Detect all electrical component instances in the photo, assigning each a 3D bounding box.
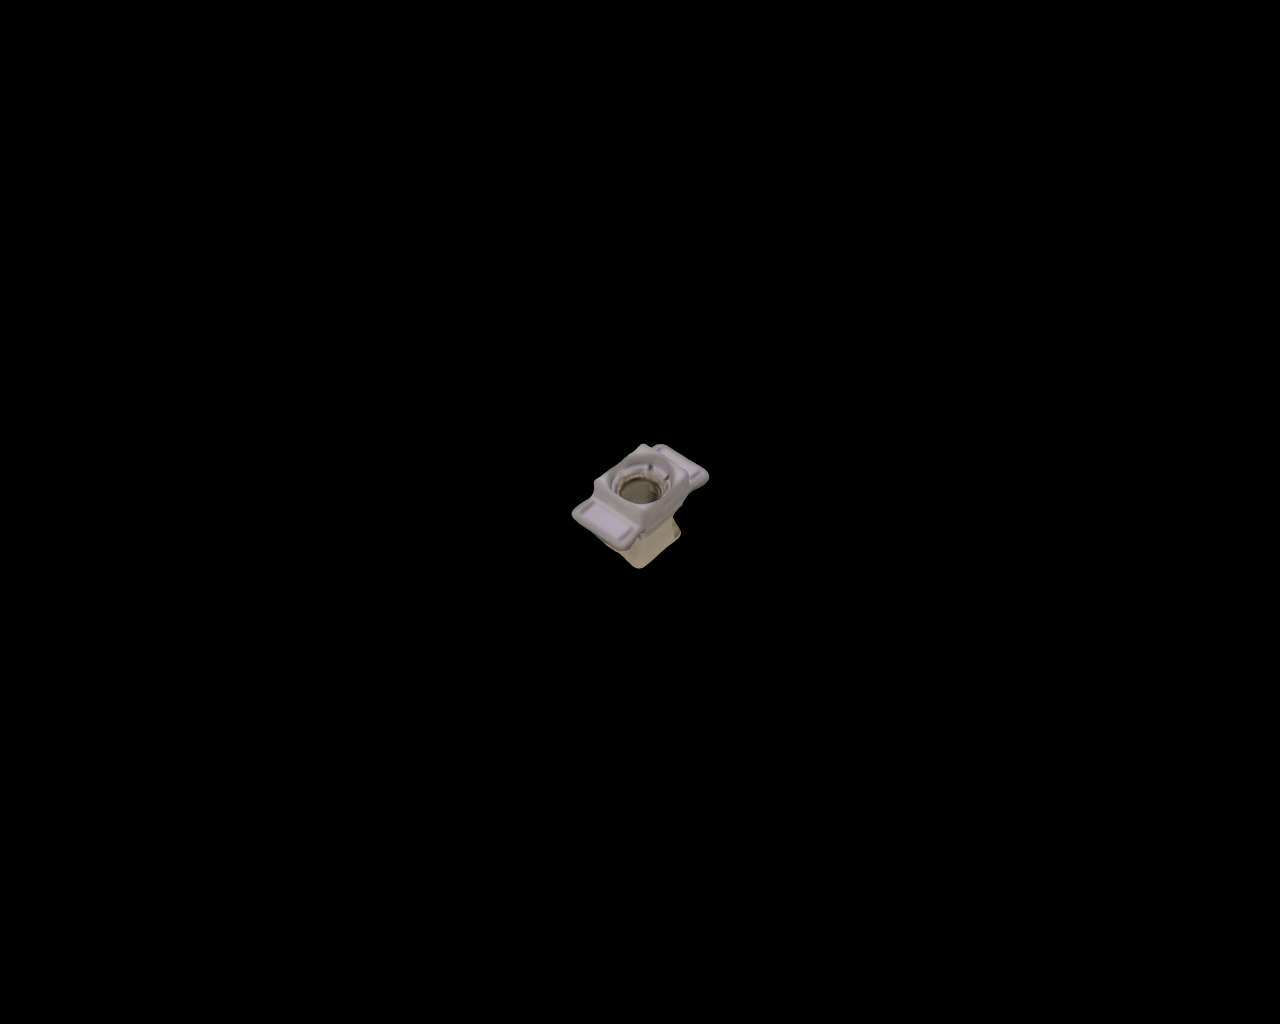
[{"bbox_3d":[0.001,-0.003,0.650,0.042,0.063,0.081,36,58,27],"label":"electrical component"}]
